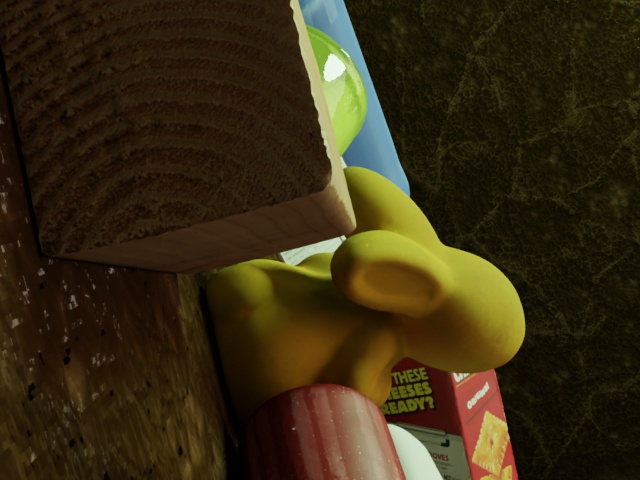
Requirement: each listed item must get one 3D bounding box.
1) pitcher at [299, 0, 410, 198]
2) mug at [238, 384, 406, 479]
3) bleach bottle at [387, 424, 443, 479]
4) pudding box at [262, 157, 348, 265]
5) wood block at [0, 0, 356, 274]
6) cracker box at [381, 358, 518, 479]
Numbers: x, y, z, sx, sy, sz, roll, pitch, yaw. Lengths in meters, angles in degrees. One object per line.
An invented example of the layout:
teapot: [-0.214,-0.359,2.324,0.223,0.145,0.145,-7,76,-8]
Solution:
pitcher: [-0.024,-0.106,0.821,0.243,0.149,0.145,69,23,-47]
mug: [-0.001,0.137,0.544,0.081,0.093,0.117,-106,-148,-54]
bleach bottle: [0.054,0.219,0.564,0.068,0.103,0.251,42,15,-37]
pudding box: [-0.005,0.001,0.720,0.039,0.089,0.113,-20,-79,52]
wood block: [-0.041,-0.041,0.412,0.206,0.090,0.091,40,37,-85]
cracker box: [0.072,0.177,0.864,0.071,0.164,0.214,-23,103,-49]
